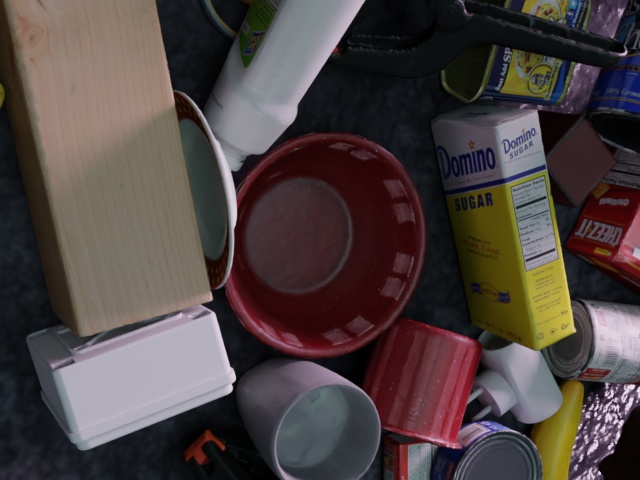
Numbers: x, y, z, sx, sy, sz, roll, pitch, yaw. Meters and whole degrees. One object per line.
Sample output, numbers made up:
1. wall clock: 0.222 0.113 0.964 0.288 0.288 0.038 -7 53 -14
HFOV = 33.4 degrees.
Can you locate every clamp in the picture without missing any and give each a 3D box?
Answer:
1. clamp: -0.021 0.198 0.768 0.171 0.120 0.039 30 108 -22
2. clamp: 0.090 -0.173 0.722 0.210 0.036 0.164 -9 123 16

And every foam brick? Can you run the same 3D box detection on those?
1. foam brick: 0.178 -0.065 0.828 0.053 0.078 0.051 -47 115 -9

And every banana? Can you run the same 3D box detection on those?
1. banana: 0.203 0.216 0.913 0.069 0.037 0.198 -17 105 -26

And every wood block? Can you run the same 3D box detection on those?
1. wood block: -0.141 -0.055 0.676 0.090 0.090 0.206 -15 105 -22

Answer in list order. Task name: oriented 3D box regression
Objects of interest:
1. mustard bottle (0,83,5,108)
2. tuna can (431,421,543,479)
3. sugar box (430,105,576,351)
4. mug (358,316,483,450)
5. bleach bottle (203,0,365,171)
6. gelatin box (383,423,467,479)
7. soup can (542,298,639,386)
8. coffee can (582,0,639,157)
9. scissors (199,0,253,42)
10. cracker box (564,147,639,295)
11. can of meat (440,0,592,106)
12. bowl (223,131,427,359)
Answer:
1. mustard bottle: -0.275 -0.032 0.635 0.096 0.058 0.191 30 86 -31
2. tuna can: 0.131 0.187 0.840 0.086 0.034 0.086 -4 100 -26
3. sugar box: 0.138 -0.012 0.810 0.048 0.093 0.176 -22 107 -20
4. mug: 0.079 0.107 0.814 0.117 0.093 0.081 23 84 -57
5. bleach bottle: -0.012 -0.155 0.701 0.068 0.102 0.251 24 108 -21
6. gelatin box: 0.094 0.189 0.861 0.089 0.030 0.073 -4 100 -26
7. soup can: 0.245 0.087 0.891 0.102 0.069 0.068 8 96 -25
8. coffee can: 0.270 -0.138 0.803 0.102 0.103 0.140 25 85 -26
9. scissors: -0.087 -0.209 0.712 0.201 0.016 0.096 39 85 -27
10. cracker box: 0.328 -0.048 0.903 0.164 0.072 0.213 28 87 -25
11. can of meat: 0.148 -0.152 0.802 0.083 0.057 0.102 1 114 -27
12. bowl: -0.005 0.001 0.767 0.161 0.055 0.162 -4 101 -24
